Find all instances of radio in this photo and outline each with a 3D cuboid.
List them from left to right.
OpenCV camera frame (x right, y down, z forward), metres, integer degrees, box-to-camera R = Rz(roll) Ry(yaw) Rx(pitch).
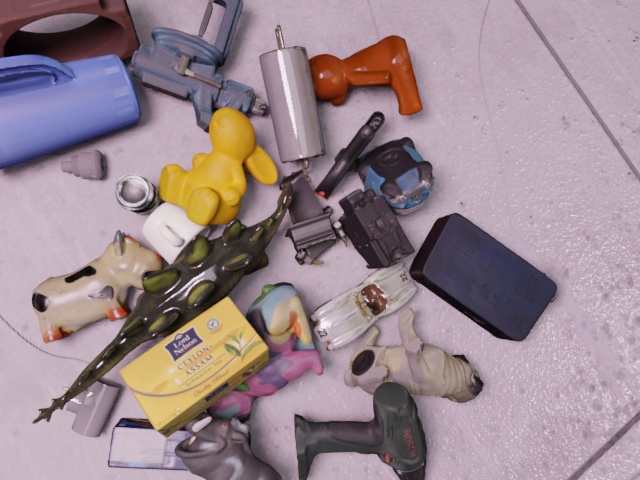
[{"bbox_3d":[0.279,0.068,0.933,0.229,0.073,0.131,34,79,-4],"label":"radio"}]

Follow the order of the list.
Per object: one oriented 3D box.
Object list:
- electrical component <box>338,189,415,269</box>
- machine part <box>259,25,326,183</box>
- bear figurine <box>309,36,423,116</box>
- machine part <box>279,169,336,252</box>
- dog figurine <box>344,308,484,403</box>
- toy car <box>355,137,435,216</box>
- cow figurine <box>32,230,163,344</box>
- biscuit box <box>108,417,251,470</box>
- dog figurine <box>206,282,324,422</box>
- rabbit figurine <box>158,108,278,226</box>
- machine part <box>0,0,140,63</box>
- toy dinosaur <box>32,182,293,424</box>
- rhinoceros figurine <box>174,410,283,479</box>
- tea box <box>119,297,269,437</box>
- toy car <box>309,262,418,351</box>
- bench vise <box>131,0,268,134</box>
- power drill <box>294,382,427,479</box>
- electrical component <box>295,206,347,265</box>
[{"bbox_3d":[0.083,-0.019,0.883,0.058,0.115,0.134,-32,91,-15],"label":"electrical component"},{"bbox_3d":[-0.042,-0.211,0.849,0.079,0.079,0.243,-15,101,-12],"label":"machine part"},{"bbox_3d":[0.064,-0.268,0.922,0.196,0.120,0.131,-17,131,12],"label":"bear figurine"},{"bbox_3d":[-0.029,-0.050,0.883,0.084,0.039,0.139,-19,67,1],"label":"machine part"},{"bbox_3d":[0.156,0.229,0.887,0.172,0.121,0.190,-31,118,27],"label":"dog figurine"},{"bbox_3d":[0.136,-0.096,0.902,0.109,0.162,0.102,-31,129,-2],"label":"toy car"},{"bbox_3d":[-0.334,0.065,0.813,0.195,0.085,0.127,-21,92,-10],"label":"cow figurine"},{"bbox_3d":[-0.209,0.310,0.815,0.203,0.063,0.059,7,82,-11],"label":"biscuit box"},{"bbox_3d":[-0.113,0.180,0.821,0.219,0.108,0.191,-21,108,-9],"label":"dog figurine"},{"bbox_3d":[-0.141,-0.113,0.826,0.162,0.122,0.173,3,112,-46],"label":"rabbit figurine"},{"bbox_3d":[-0.380,-0.315,0.786,0.201,0.201,0.087,-20,84,-12],"label":"machine part"},{"bbox_3d":[-0.197,0.077,0.775,0.105,0.198,0.471,42,76,4],"label":"toy dinosaur"},{"bbox_3d":[-0.133,0.307,0.751,0.112,0.073,0.190,-42,102,0],"label":"rhinoceros figurine"},{"bbox_3d":[-0.162,0.167,0.714,0.170,0.068,0.098,-36,69,-20],"label":"tea box"},{"bbox_3d":[0.073,0.106,0.884,0.202,0.056,0.073,-30,89,-25],"label":"toy car"},{"bbox_3d":[-0.173,-0.302,0.867,0.224,0.129,0.240,17,88,-7],"label":"bench vise"},{"bbox_3d":[0.064,0.326,0.833,0.207,0.086,0.231,-3,122,3],"label":"power drill"},{"bbox_3d":[-0.003,-0.003,0.900,0.102,0.045,0.078,-32,92,-13],"label":"electrical component"}]
